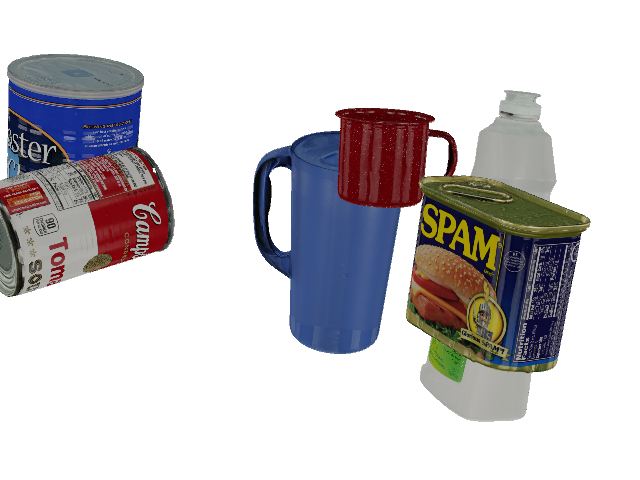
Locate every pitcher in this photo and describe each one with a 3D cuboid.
[{"bbox_3d":[0.014,0.003,1.229,0.144,0.243,0.149,-18,33,-40],"label":"pitcher"}]

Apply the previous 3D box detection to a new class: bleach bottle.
[{"bbox_3d":[0.136,0.008,0.836,0.068,0.251,0.103,2,14,-19],"label":"bleach bottle"}]

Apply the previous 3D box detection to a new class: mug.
[{"bbox_3d":[0.070,-0.077,1.003,0.117,0.081,0.093,2,14,-2],"label":"mug"}]

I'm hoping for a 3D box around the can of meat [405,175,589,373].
[{"bbox_3d":[0.094,0.017,0.592,0.057,0.084,0.102,-4,19,-30],"label":"can of meat"}]

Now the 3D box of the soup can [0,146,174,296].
[{"bbox_3d":[-0.149,-0.013,0.642,0.102,0.068,0.069,-19,11,-33],"label":"soup can"}]

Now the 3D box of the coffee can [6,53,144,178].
[{"bbox_3d":[-0.195,-0.066,0.843,0.102,0.140,0.103,7,23,-3],"label":"coffee can"}]
